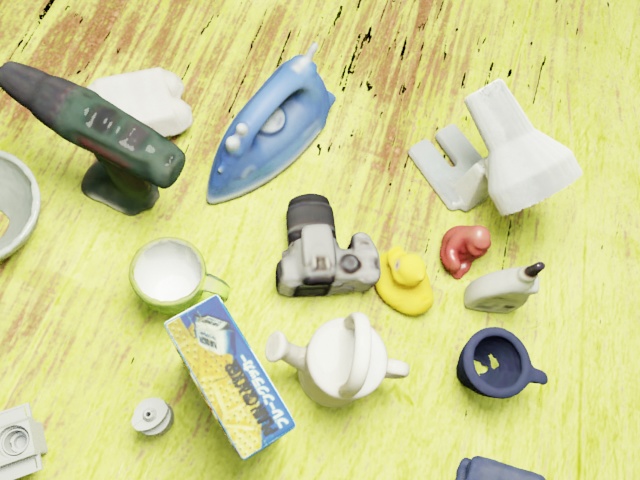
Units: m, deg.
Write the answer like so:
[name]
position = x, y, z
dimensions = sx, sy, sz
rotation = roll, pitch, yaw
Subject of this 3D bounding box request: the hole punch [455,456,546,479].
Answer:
[hole punch]
position = 0.219, 0.335, 0.715
dimensions = 0.101, 0.091, 0.109
rotation = 20, 68, -1

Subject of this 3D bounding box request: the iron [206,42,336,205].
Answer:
[iron]
position = -0.080, -0.170, 0.829
dimensions = 0.118, 0.141, 0.259
rotation = 35, 69, 5

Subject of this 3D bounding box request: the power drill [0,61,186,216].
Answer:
[power drill]
position = -0.282, -0.117, 0.743
dimensions = 0.229, 0.208, 0.076
rotation = 24, 68, 1

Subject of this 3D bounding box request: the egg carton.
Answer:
[egg carton]
position = -0.269, -0.193, 0.848
dimensions = 0.150, 0.069, 0.107
rotation = -16, 73, -14

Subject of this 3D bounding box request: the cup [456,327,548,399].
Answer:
[cup]
position = 0.236, 0.175, 0.774
dimensions = 0.118, 0.095, 0.092
rotation = 18, 68, -2

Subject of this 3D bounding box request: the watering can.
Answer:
[watering can]
position = 0.023, 0.147, 0.699
dimensions = 0.173, 0.194, 0.101
rotation = -11, 72, -12

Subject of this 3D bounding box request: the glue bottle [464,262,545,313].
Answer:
[glue bottle]
position = 0.260, 0.061, 0.778
dimensions = 0.078, 0.173, 0.037
rotation = 9, 69, -5

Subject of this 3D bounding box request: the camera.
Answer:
[camera]
position = 0.007, 0.003, 0.800
dimensions = 0.143, 0.101, 0.137
rotation = -3, 70, -9

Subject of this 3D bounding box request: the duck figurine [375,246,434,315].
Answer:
[duck figurine]
position = 0.125, 0.053, 0.807
dimensions = 0.078, 0.086, 0.104
rotation = -33, 78, -18

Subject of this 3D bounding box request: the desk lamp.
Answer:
[desk lamp]
position = 0.243, -0.117, 0.820
dimensions = 0.118, 0.213, 0.203
rotation = -32, 77, -18

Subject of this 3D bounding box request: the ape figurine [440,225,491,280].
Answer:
[ape figurine]
position = 0.218, 0.007, 0.835
dimensions = 0.078, 0.092, 0.076
rotation = -9, 71, -12

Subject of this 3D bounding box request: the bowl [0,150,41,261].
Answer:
[bowl]
position = -0.448, -0.034, 0.758
dimensions = 0.167, 0.074, 0.167
rotation = 3, 69, -8
